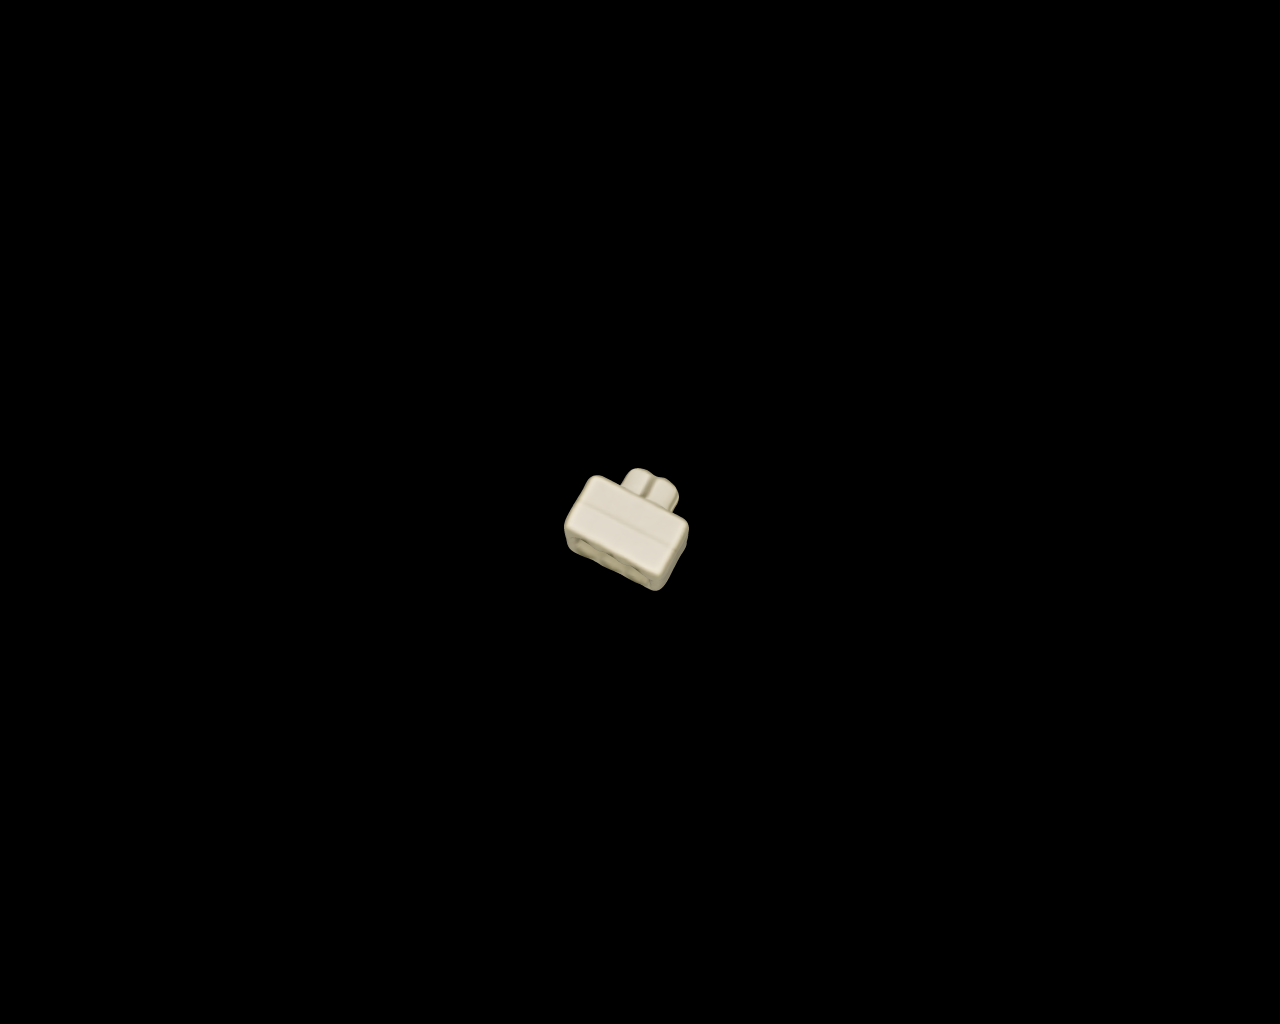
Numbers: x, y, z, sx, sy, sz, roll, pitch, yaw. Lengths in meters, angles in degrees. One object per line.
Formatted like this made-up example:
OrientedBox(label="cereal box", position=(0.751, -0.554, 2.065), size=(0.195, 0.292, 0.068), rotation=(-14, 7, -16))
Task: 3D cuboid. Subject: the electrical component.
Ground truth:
OrientedBox(label="electrical component", position=(0.001, -0.003, 0.650), size=(0.066, 0.077, 0.047), rotation=(27, -14, 7))
